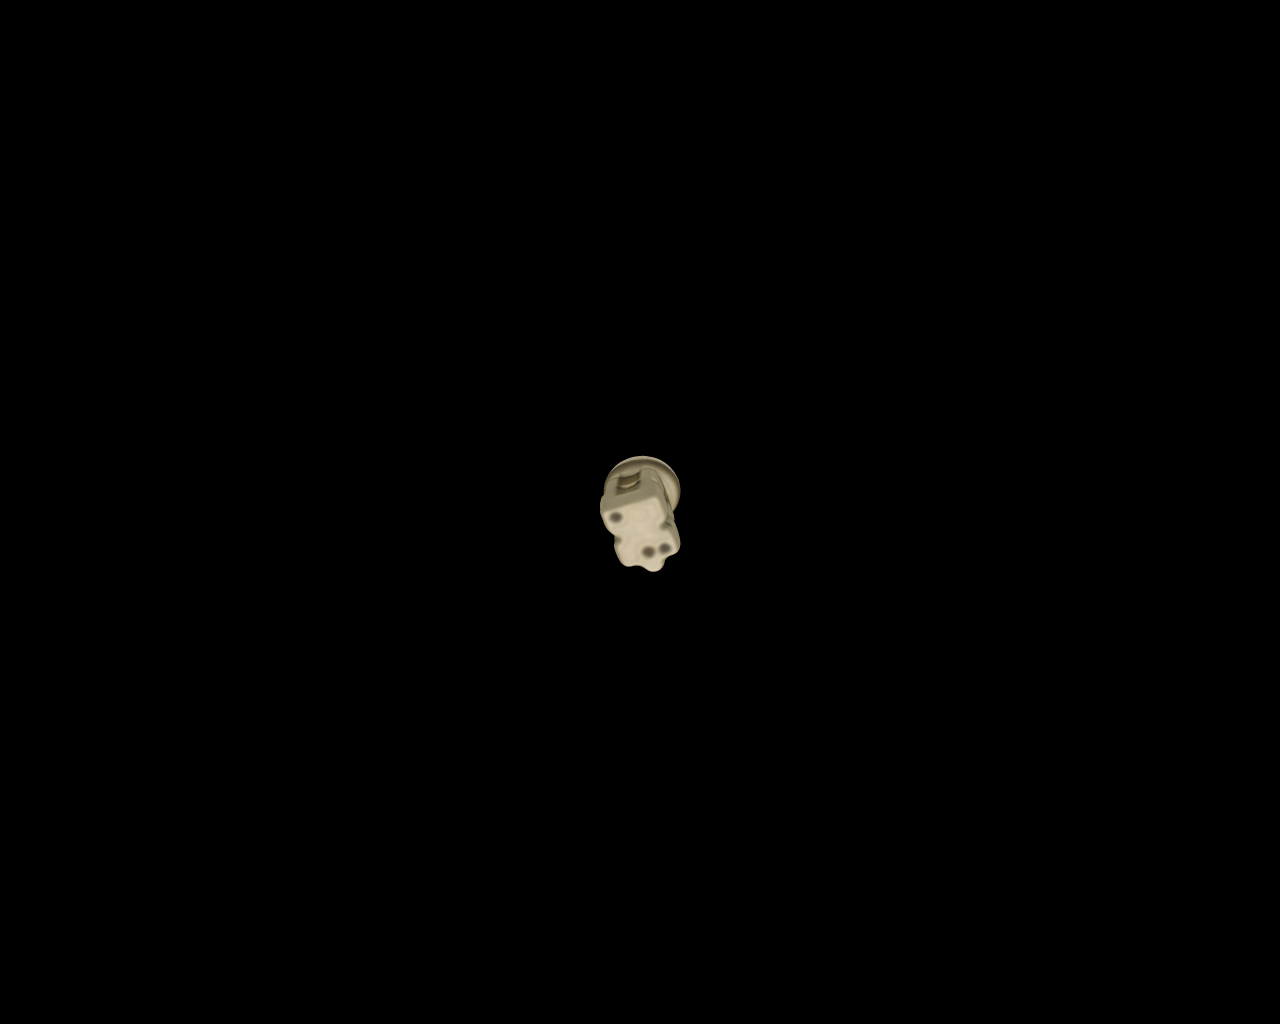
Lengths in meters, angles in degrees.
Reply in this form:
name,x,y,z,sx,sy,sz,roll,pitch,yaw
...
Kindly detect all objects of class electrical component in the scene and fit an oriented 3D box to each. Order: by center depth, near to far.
name,x,y,z,sx,sy,sz,roll,pitch,yaw
electrical component,0.001,-0.003,0.650,0.048,0.066,0.055,-15,32,9
